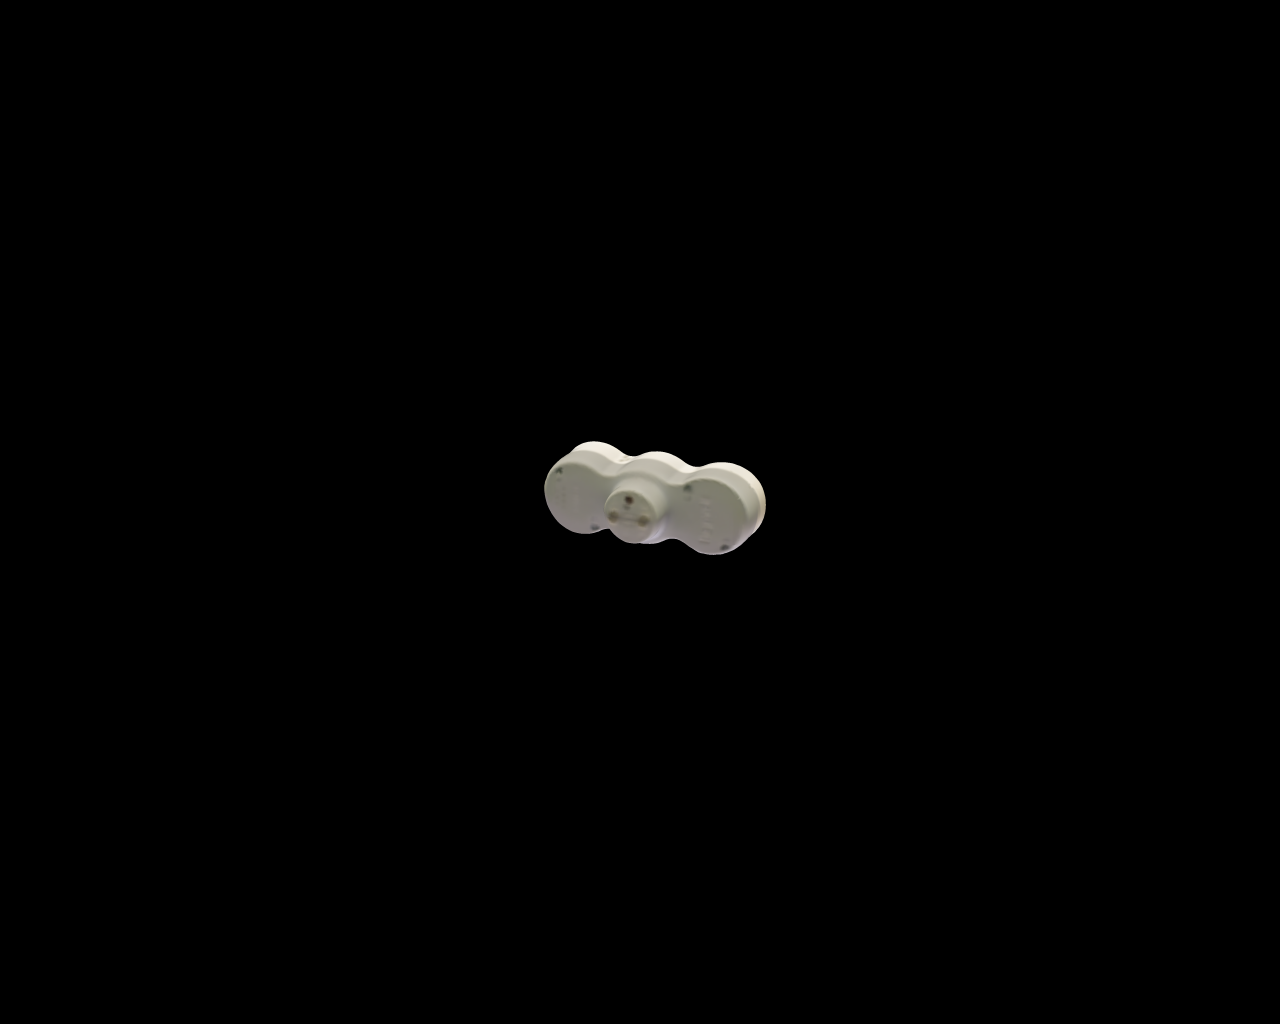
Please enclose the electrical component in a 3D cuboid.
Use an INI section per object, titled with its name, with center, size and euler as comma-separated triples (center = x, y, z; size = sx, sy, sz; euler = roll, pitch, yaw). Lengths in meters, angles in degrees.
[electrical component]
center = 0.001, -0.003, 0.650
size = 0.138, 0.052, 0.074
euler = 10, 24, 22
